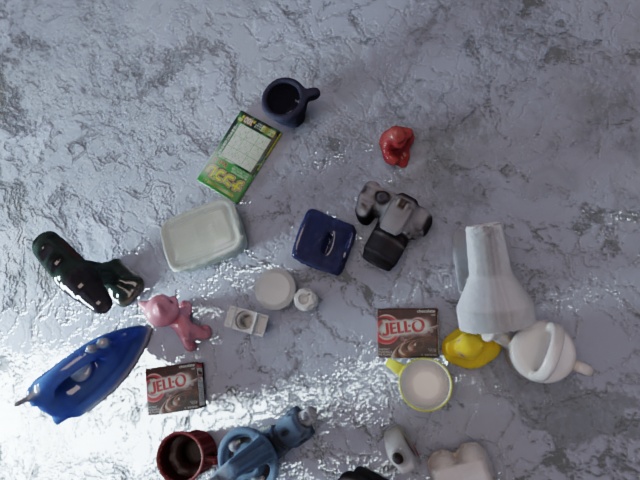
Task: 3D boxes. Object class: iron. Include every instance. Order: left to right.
[{"bbox_3d":[-0.456,0.244,1.106,0.258,0.141,0.118,-40,74,1],"label":"iron"}]

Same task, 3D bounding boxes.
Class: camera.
[{"bbox_3d":[0.120,-0.023,1.066,0.143,0.101,0.137,28,85,16],"label":"camera"}]

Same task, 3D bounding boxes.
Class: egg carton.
[{"bbox_3d":[0.248,0.423,0.965,0.107,0.069,0.150,-18,76,7],"label":"egg carton"}]

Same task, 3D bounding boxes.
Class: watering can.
[{"bbox_3d":[0.352,0.181,0.929,0.172,0.194,0.101,-1,78,11],"label":"watering can"}]

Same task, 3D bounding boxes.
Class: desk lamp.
[{"bbox_3d":[0.278,0.060,0.959,0.117,0.214,0.203,-9,77,10],"label":"desk lamp"}]

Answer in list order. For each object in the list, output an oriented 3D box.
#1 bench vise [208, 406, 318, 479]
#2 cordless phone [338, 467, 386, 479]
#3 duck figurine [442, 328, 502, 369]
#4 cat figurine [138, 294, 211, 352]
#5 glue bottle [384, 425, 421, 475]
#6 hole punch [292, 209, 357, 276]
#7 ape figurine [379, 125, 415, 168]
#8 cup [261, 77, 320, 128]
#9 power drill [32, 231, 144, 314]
[{"bbox_3d":[-0.107,0.350,0.973,0.121,0.220,0.207,34,87,16],"label":"bench vise"},{"bbox_3d":[0.081,0.447,0.933,0.147,0.185,0.094,17,82,14],"label":"cordless phone"},{"bbox_3d":[0.266,0.186,1.002,0.104,0.086,0.077,-10,77,9],"label":"duck figurine"},{"bbox_3d":[-0.285,0.153,1.103,0.067,0.118,0.127,-45,74,0],"label":"cat figurine"},{"bbox_3d":[0.134,0.353,0.948,0.037,0.173,0.078,-36,74,3],"label":"glue bottle"},{"bbox_3d":[0.010,0.004,1.088,0.101,0.091,0.109,18,83,15],"label":"hole punch"},{"bbox_3d":[0.148,-0.189,1.100,0.078,0.092,0.076,-40,74,2],"label":"ape figurine"},{"bbox_3d":[-0.050,-0.271,1.155,0.117,0.095,0.091,-14,76,8],"label":"cup"},{"bbox_3d":[-0.435,0.072,1.103,0.229,0.209,0.076,35,87,16],"label":"power drill"}]
